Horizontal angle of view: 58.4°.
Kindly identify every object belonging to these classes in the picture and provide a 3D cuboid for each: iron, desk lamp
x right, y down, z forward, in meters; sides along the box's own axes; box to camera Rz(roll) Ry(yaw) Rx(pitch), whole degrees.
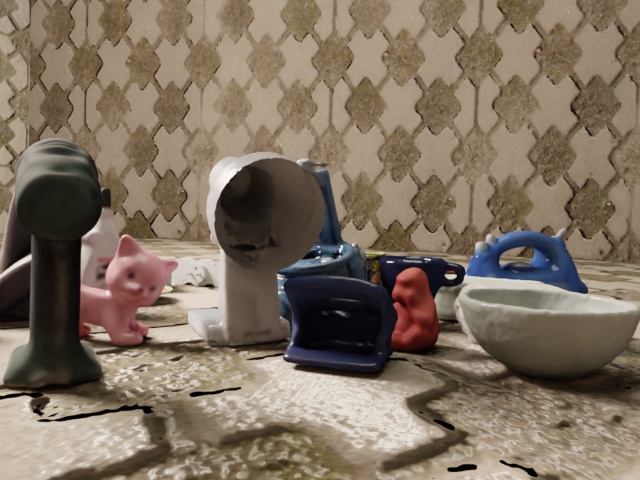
[{"bbox_3d":[0.332,0.047,0.978,0.259,0.141,0.118,1,3,-25],"label":"iron"},{"bbox_3d":[-0.085,0.009,0.649,0.118,0.213,0.202,1,3,-25],"label":"desk lamp"}]

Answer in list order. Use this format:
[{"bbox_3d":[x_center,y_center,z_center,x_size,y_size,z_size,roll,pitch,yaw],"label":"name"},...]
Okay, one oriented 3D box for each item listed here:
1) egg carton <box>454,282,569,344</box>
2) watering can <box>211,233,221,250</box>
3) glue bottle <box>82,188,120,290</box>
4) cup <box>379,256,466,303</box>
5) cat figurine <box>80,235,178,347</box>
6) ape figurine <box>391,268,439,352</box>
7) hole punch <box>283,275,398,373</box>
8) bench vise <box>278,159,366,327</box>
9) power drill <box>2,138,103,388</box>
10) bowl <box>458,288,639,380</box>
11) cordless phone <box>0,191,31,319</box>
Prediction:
[{"bbox_3d":[0.244,0.091,0.706,0.150,0.069,0.107,2,2,3],"label":"egg carton"},{"bbox_3d":[-0.097,0.006,0.936,0.173,0.194,0.101,2,2,0],"label":"watering can"},{"bbox_3d":[-0.294,0.016,0.778,0.037,0.173,0.078,4,3,36],"label":"glue bottle"},{"bbox_3d":[0.137,0.071,0.778,0.117,0.095,0.092,3,3,23],"label":"cup"},{"bbox_3d":[-0.223,0.052,0.626,0.128,0.118,0.067,2,2,-8],"label":"cat figurine"},{"bbox_3d":[0.101,0.077,0.642,0.076,0.092,0.077,1,3,-24],"label":"ape figurine"},{"bbox_3d":[0.020,0.077,0.573,0.108,0.091,0.101,3,2,16],"label":"hole punch"},{"bbox_3d":[-0.004,0.002,0.803,0.121,0.220,0.208,3,2,14],"label":"bench vise"},{"bbox_3d":[-0.232,0.011,0.502,0.076,0.208,0.229,1,3,-27],"label":"power drill"},{"bbox_3d":[0.221,0.093,0.564,0.167,0.075,0.167,2,2,0],"label":"bowl"},{"bbox_3d":[-0.395,0.007,0.740,0.094,0.185,0.147,1,3,-25],"label":"cordless phone"}]
